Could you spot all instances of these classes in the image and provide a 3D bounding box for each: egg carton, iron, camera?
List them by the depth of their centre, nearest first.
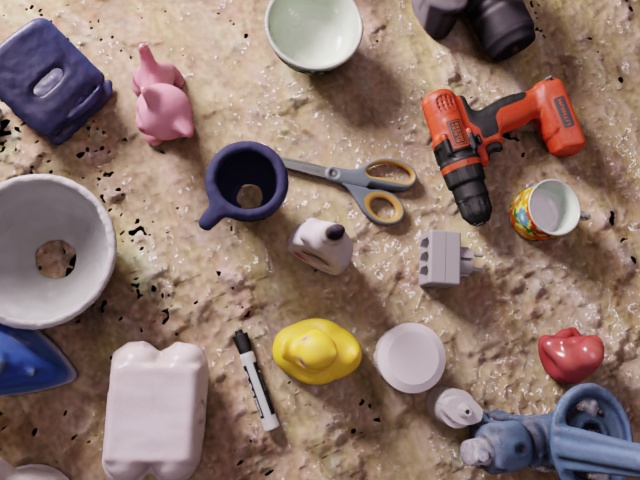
[{"bbox_3d":[-0.390,0.104,0.578,0.258,0.141,0.119,17,79,-4],"label":"iron"},{"bbox_3d":[-0.178,0.188,0.629,0.107,0.069,0.150,2,80,-7],"label":"egg carton"},{"bbox_3d":[0.215,-0.308,0.748,0.143,0.100,0.137,-23,84,-10],"label":"camera"}]

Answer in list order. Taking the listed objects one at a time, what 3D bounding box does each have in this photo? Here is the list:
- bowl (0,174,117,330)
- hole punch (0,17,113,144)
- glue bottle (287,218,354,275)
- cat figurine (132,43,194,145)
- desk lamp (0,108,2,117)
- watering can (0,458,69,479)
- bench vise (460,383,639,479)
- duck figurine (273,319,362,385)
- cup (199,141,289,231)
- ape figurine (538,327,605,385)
[{"bbox_3d":[-0.305,0.015,0.638,0.167,0.074,0.167,1,80,-7],"label":"bowl"},{"bbox_3d":[-0.312,-0.183,0.662,0.101,0.091,0.109,40,78,1],"label":"hole punch"},{"bbox_3d":[0.006,0.002,0.631,0.078,0.173,0.037,24,78,-2],"label":"glue bottle"},{"bbox_3d":[-0.185,-0.164,0.662,0.067,0.117,0.128,-17,83,-10],"label":"cat figurine"},{"bbox_3d":[-0.467,-0.123,0.569,0.118,0.213,0.203,37,78,0],"label":"desk lamp"},{"bbox_3d":[-0.309,0.274,0.534,0.101,0.194,0.173,-37,87,-11],"label":"watering can"},{"bbox_3d":[0.266,0.230,0.604,0.207,0.219,0.121,-21,84,-10],"label":"bench vise"},{"bbox_3d":[0.000,0.128,0.654,0.104,0.086,0.077,7,80,-6],"label":"duck figurine"},{"bbox_3d":[-0.093,-0.049,0.667,0.091,0.095,0.118,42,78,1],"label":"cup"},{"bbox_3d":[0.309,0.137,0.690,0.078,0.092,0.076,20,79,-3],"label":"ape figurine"}]
